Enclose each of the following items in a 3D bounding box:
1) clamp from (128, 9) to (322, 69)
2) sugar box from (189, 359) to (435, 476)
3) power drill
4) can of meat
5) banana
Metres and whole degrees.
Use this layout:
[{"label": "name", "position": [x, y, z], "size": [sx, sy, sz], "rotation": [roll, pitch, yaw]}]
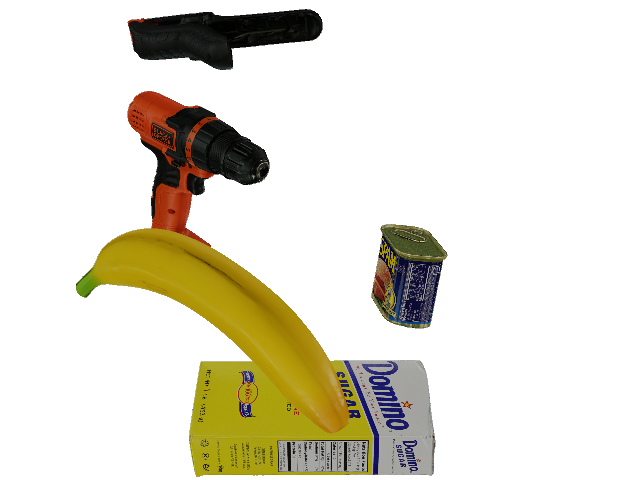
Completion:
[{"label": "clamp", "position": [-0.085, -0.168, 0.867], "size": [0.120, 0.039, 0.172], "rotation": [-17, 25, -39]}, {"label": "sugar box", "position": [-0.006, 0.131, 0.800], "size": [0.176, 0.048, 0.093], "rotation": [-3, 31, 1]}, {"label": "power drill", "position": [-0.125, -0.044, 1.089], "size": [0.185, 0.188, 0.057], "rotation": [30, 37, 35]}, {"label": "can of meat", "position": [0.093, 0.038, 1.159], "size": [0.057, 0.084, 0.102], "rotation": [5, 18, -12]}, {"label": "banana", "position": [-0.061, 0.041, 0.631], "size": [0.198, 0.070, 0.037], "rotation": [27, 41, 21]}]
